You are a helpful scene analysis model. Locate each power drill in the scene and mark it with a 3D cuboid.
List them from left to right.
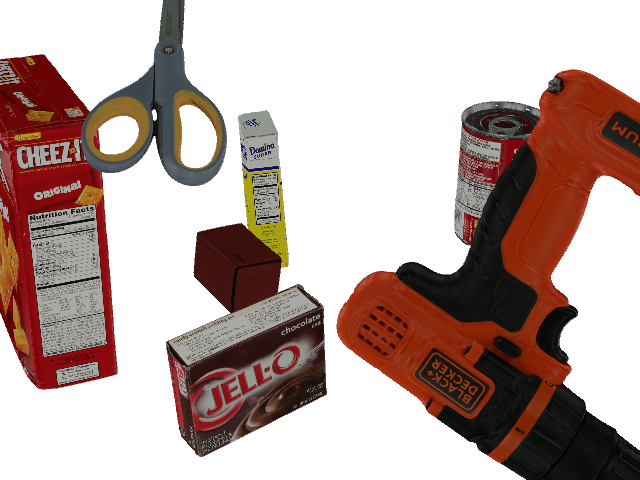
[{"bbox_3d":[0.126,0.026,0.526,0.184,0.188,0.057,34,11,5],"label":"power drill"}]

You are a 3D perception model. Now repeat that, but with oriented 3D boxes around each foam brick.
[{"bbox_3d":[-0.080,0.026,1.022,0.052,0.051,0.078,-11,33,-32],"label":"foam brick"}]

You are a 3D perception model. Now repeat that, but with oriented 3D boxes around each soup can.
[{"bbox_3d":[0.141,-0.050,0.841,0.068,0.102,0.068,0,29,0],"label":"soup can"}]

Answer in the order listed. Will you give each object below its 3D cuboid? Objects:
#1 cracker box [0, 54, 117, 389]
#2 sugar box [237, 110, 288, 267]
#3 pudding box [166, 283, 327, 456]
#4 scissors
[{"bbox_3d":[-0.219,-0.017,0.828,0.072,0.214,0.164,-12,30,-23],"label":"cracker box"},{"bbox_3d":[-0.071,-0.061,1.307,0.048,0.176,0.093,-10,25,-6],"label":"sugar box"},{"bbox_3d":[-0.051,0.092,0.766,0.113,0.090,0.039,-25,44,-26],"label":"pudding box"},{"bbox_3d":[-0.115,-0.110,0.684,0.096,0.202,0.016,-12,-36,-14],"label":"scissors"}]
